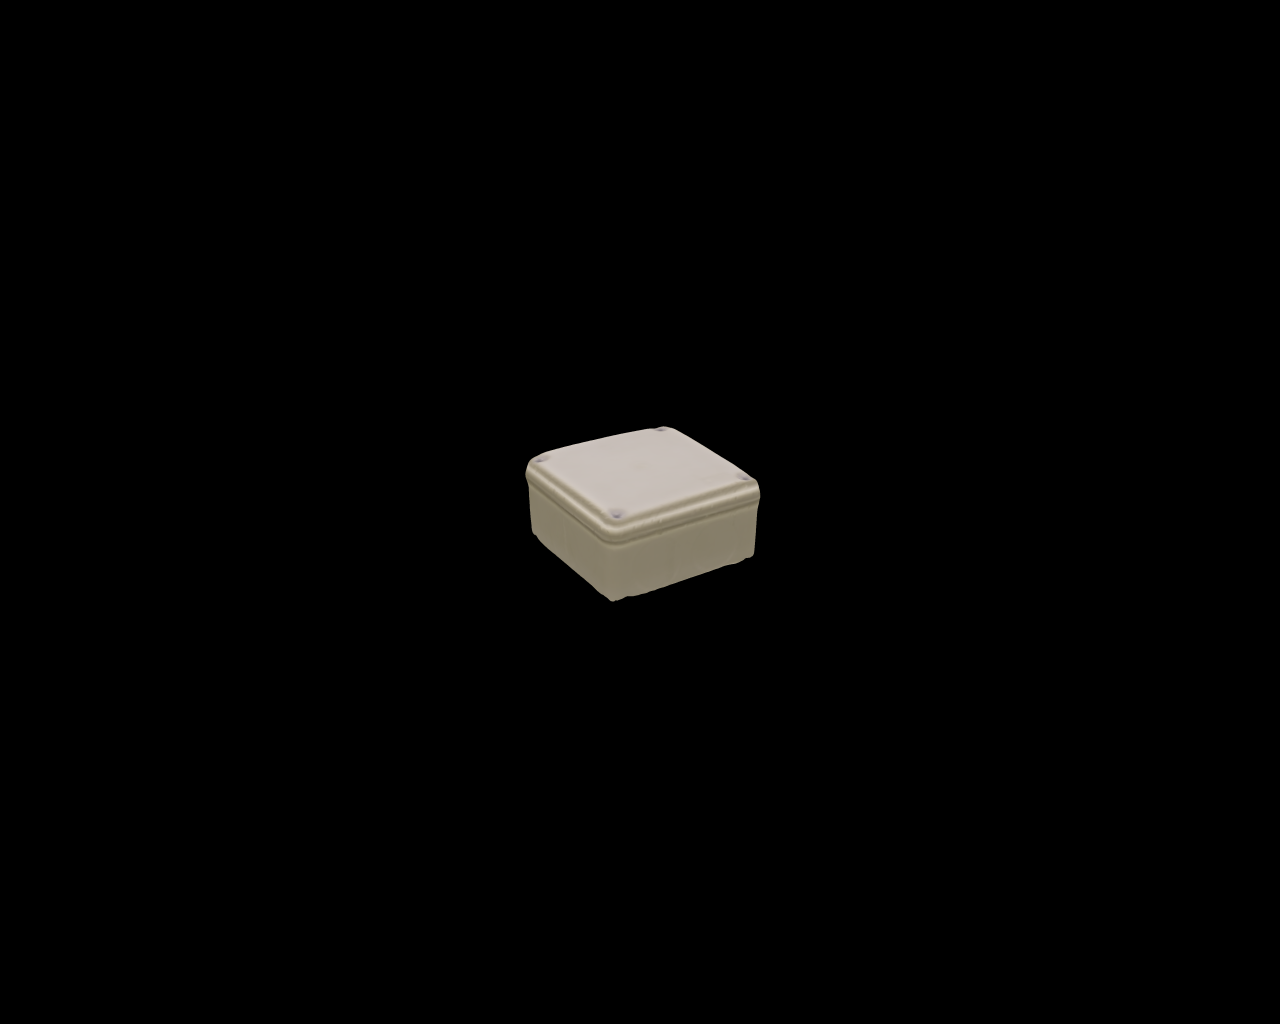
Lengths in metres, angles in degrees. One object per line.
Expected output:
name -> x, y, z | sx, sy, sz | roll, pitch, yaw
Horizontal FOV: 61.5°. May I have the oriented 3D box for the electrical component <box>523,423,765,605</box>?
electrical component -> 0.001, -0.003, 0.650 | 0.109, 0.056, 0.109 | -16, 31, -28
